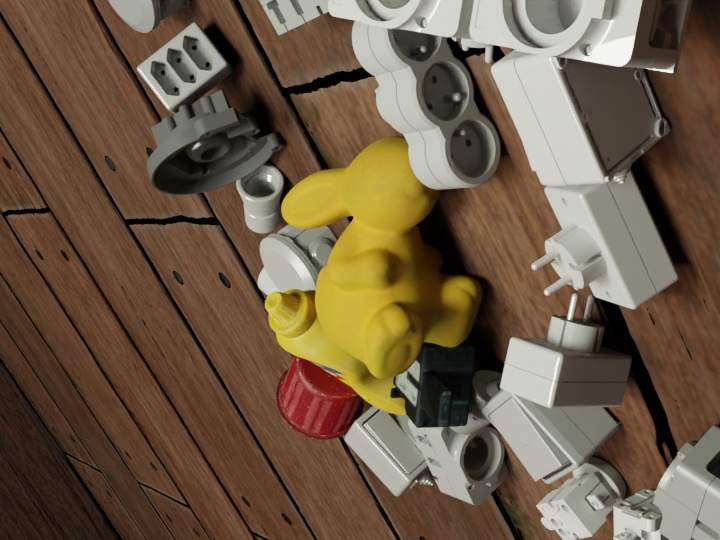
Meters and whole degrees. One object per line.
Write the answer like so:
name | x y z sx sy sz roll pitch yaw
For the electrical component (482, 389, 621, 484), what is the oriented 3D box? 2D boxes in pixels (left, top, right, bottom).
electrical component | 0.141 0.112 0.839 0.096 0.061 0.061 48 153 9

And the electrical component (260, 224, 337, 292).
electrical component | -0.052 -0.007 1.008 0.080 0.051 0.080 38 149 27

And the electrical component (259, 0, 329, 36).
electrical component | -0.033 -0.206 0.741 0.089 0.050 0.055 -4 120 58

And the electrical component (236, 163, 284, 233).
electrical component | -0.093 -0.065 1.016 0.044 0.044 0.065 42 156 20

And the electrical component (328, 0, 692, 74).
electrical component | 0.072 -0.167 0.542 0.186 0.060 0.105 20 109 37

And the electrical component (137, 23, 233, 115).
electrical component | -0.151 -0.175 0.956 0.047 0.066 0.077 52 -178 0

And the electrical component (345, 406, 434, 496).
electrical component | 0.042 0.174 1.067 0.096 0.062 0.061 46 152 12

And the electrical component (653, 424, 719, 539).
electrical component | 0.242 0.156 0.744 0.056 0.050 0.089 34 148 31

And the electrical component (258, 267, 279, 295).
electrical component | -0.067 0.020 1.075 0.078 0.040 0.040 36 149 28

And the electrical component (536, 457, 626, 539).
electrical component | 0.182 0.184 0.867 0.048 0.055 0.066 51 153 2

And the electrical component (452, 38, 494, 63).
electrical component | 0.071 -0.158 0.638 0.083 0.047 0.075 35 148 30

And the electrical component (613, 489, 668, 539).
electrical component | 0.221 0.205 0.819 0.042 0.081 0.063 14 112 51

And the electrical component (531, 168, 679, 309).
electrical component | 0.140 -0.013 0.663 0.083 0.076 0.047 61 168 -17

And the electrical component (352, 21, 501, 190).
electrical component | 0.036 -0.118 0.736 0.074 0.052 0.138 2 125 57

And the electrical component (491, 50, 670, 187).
electrical component | 0.126 -0.091 0.617 0.061 0.062 0.096 2 125 57

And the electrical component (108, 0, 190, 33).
electrical component | -0.187 -0.250 0.927 0.080 0.051 0.080 38 149 27

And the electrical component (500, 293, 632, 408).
electrical component | 0.149 0.054 0.753 0.047 0.083 0.075 18 99 48

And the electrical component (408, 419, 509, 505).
electrical component | 0.094 0.164 0.987 0.056 0.050 0.089 9 130 54

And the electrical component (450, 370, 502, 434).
electrical component | 0.104 0.109 0.913 0.043 0.043 0.081 49 153 6
